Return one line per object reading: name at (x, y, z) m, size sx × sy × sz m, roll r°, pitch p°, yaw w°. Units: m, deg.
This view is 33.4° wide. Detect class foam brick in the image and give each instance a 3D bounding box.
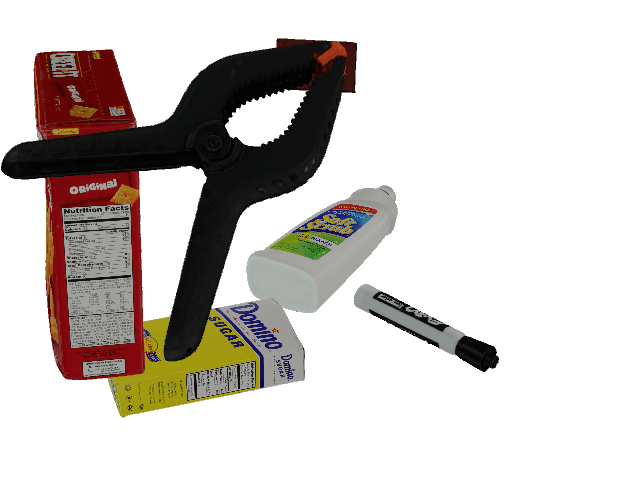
foam brick at (-0.005, -0.179, 1.093) m, size 0.078 × 0.051 × 0.053 m, roll 1°, pitch 11°, yaw -8°

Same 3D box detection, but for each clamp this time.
clamp at (-0.059, -0.040, 0.630) m, size 0.210 × 0.164 × 0.036 m, roll -33°, pitch -15°, yaw -12°

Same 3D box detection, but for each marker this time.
marker at (0.074, 0.061, 0.751) m, size 0.121 × 0.020 × 0.020 m, roll 26°, pitch 16°, yaw 38°

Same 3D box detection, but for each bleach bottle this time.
bleach bottle at (0.018, -0.005, 1.330) m, size 0.103 × 0.068 × 0.250 m, roll 16°, pitch 36°, yaw 26°

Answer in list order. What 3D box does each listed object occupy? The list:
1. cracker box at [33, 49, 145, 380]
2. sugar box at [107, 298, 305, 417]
cracker box at (-0.184, -0.023, 0.839) m, size 0.072 × 0.214 × 0.164 m, roll -5°, pitch 28°, yaw -15°
sugar box at (-0.111, 0.106, 0.997) m, size 0.176 × 0.048 × 0.093 m, roll -12°, pitch 33°, yaw -16°
